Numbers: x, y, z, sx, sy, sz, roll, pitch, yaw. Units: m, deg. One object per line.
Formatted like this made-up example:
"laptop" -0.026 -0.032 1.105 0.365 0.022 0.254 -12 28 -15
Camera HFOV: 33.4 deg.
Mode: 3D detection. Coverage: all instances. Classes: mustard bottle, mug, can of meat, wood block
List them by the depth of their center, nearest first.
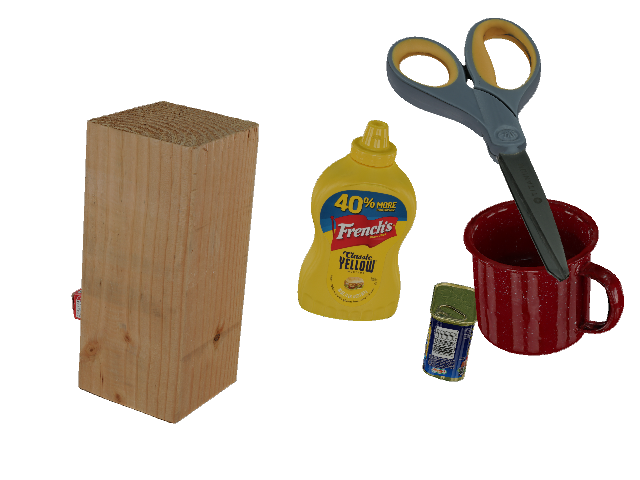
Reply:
"mug" 0.161 0.031 0.759 0.117 0.081 0.093 18 41 36
"wood block" -0.111 0.013 0.776 0.090 0.206 0.090 16 22 24
"mustard bottle" 0.038 -0.019 0.982 0.096 0.192 0.058 7 28 -4
"can of meat" 0.158 0.112 1.301 0.057 0.084 0.102 10 23 6

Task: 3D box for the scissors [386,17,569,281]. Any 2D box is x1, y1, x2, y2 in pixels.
"scissors" 0.078 -0.056 0.562 0.096 0.201 0.016 4 -45 6

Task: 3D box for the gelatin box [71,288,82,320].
"gelatin box" -0.175 0.057 0.999 0.089 0.030 0.073 13 23 22
